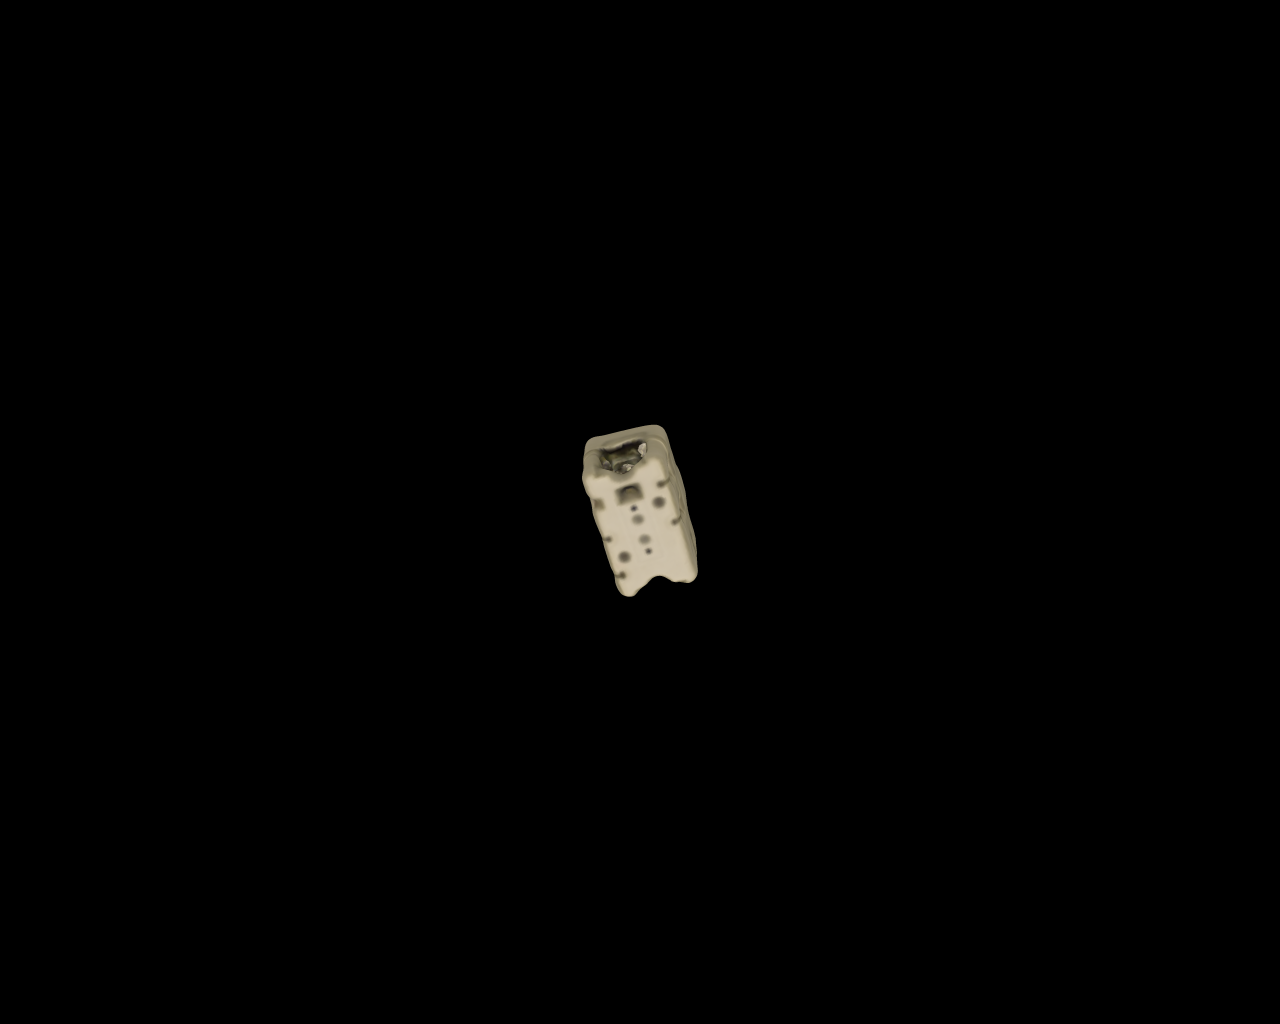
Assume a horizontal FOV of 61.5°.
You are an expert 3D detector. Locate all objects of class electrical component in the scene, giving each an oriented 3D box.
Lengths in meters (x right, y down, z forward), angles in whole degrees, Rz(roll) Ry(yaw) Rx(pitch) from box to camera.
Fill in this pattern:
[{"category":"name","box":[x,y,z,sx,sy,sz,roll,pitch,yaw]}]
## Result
[{"category":"electrical component","box":[0.001,-0.003,0.650,0.050,0.089,0.056,-13,28,7]}]
